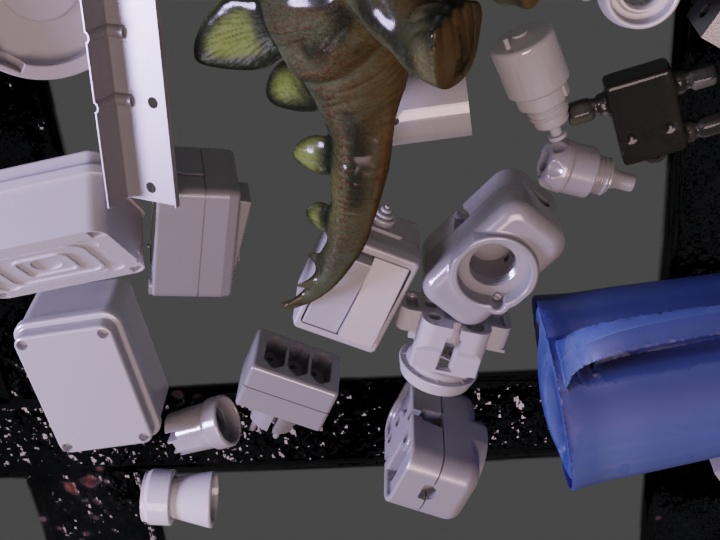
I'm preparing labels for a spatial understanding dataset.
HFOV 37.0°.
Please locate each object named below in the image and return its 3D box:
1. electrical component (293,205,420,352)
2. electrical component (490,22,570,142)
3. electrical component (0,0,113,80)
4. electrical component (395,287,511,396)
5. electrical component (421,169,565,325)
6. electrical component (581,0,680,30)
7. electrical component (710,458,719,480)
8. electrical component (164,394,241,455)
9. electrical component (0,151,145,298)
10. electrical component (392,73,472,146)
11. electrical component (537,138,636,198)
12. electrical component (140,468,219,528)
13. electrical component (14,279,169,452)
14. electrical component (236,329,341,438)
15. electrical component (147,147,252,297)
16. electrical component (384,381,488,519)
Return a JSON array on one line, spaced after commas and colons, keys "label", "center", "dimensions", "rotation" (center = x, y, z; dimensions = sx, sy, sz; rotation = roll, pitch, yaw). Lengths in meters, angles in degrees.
[{"label": "electrical component", "center": [0.000, 0.000, 0.722], "dimensions": [0.062, 0.061, 0.096], "rotation": [20, 121, -10]}, {"label": "electrical component", "center": [0.109, -0.114, 0.657], "dimensions": [0.040, 0.040, 0.078], "rotation": [-20, 120, 14]}, {"label": "electrical component", "center": [-0.185, -0.169, 0.615], "dimensions": [0.108, 0.060, 0.108], "rotation": [-9, 118, -18]}, {"label": "electrical component", "center": [0.060, 0.051, 0.755], "dimensions": [0.078, 0.058, 0.057], "rotation": [12, 119, -5]}, {"label": "electrical component", "center": [0.087, -0.012, 0.712], "dimensions": [0.054, 0.059, 0.095], "rotation": [37, 117, -19]}, {"label": "electrical component", "center": [0.157, -0.166, 0.613], "dimensions": [0.066, 0.055, 0.048], "rotation": [-23, 119, 16]}, {"label": "electrical component", "center": [0.305, 0.159, 0.811], "dimensions": [0.061, 0.061, 0.096], "rotation": [-24, 119, 16]}, {"label": "electrical component", "center": [-0.120, 0.119, 0.817], "dimensions": [0.046, 0.040, 0.040], "rotation": [-17, 121, 20]}, {"label": "electrical component", "center": [-0.204, -0.028, 0.697], "dimensions": [0.113, 0.057, 0.078], "rotation": [-11, 158, 9]}, {"label": "electrical component", "center": [0.027, -0.100, 0.668], "dimensions": [0.081, 0.043, 0.043], "rotation": [-7, 122, 7]}, {"label": "electrical component", "center": [0.147, -0.063, 0.692], "dimensions": [0.061, 0.035, 0.035], "rotation": [13, 122, -9]}, {"label": "electrical component", "center": [-0.143, 0.180, 0.853], "dimensions": [0.055, 0.045, 0.045], "rotation": [3, 123, 1]}, {"label": "electrical component", "center": [-0.192, 0.071, 0.777], "dimensions": [0.078, 0.057, 0.113], "rotation": [-8, 122, 7]}, {"label": "electrical component", "center": [-0.059, 0.094, 0.793], "dimensions": [0.066, 0.047, 0.076], "rotation": [20, 121, -10]}, {"label": "electrical component", "center": [-0.107, -0.026, 0.706], "dimensions": [0.061, 0.061, 0.096], "rotation": [1, 124, -13]}, {"label": "electrical component", "center": [0.055, 0.130, 0.783], "dimensions": [0.059, 0.095, 0.053], "rotation": [19, 121, -10]}]
